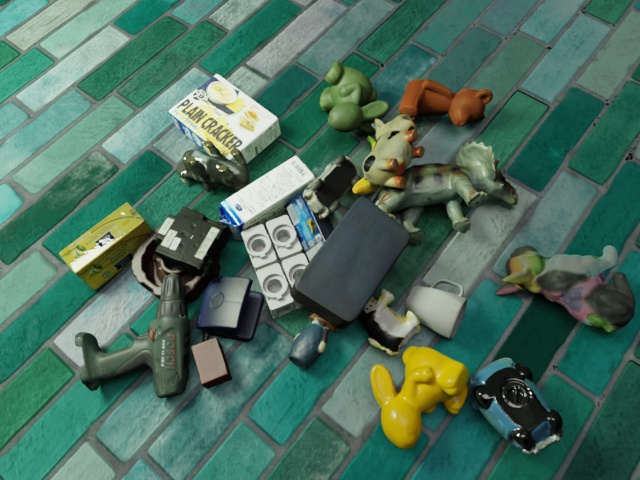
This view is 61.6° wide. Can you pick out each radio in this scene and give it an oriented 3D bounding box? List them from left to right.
[{"bbox_3d":[0.060,0.044,1.007,0.131,0.073,0.229,36,70,4],"label":"radio"}]

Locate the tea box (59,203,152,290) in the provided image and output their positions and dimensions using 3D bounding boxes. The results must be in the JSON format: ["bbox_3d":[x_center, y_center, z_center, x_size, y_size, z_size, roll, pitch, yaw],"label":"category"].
[{"bbox_3d":[-0.435,0.014,1.116,0.068,0.098,0.169,41,73,21],"label":"tea box"}]

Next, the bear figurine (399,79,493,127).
[{"bbox_3d":[0.285,-0.295,1.234,0.196,0.120,0.132,18,69,5],"label":"bear figurine"}]

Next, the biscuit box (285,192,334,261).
[{"bbox_3d":[-0.002,-0.003,1.114,0.059,0.062,0.203,-38,61,27],"label":"biscuit box"}]

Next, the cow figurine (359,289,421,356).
[{"bbox_3d":[0.106,0.145,1.044,0.167,0.068,0.098,39,76,23],"label":"cow figurine"}]

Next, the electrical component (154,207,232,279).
[{"bbox_3d":[-0.261,0.001,1.073,0.134,0.058,0.115,22,65,15],"label":"electrical component"}]

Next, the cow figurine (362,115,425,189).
[{"bbox_3d":[0.150,-0.193,1.141,0.127,0.085,0.195,5,50,37],"label":"cow figurine"}]

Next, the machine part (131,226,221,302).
[{"bbox_3d":[-0.296,0.047,1.116,0.179,0.056,0.179,-2,63,3],"label":"machine part"}]

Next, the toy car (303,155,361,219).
[{"bbox_3d":[0.027,-0.115,1.140,0.073,0.056,0.202,51,43,-12],"label":"toy car"}]

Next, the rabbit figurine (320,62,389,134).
[{"bbox_3d":[0.070,-0.302,1.247,0.159,0.121,0.170,21,49,-11],"label":"rabbit figurine"}]

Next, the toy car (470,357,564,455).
[{"bbox_3d":[0.337,0.295,0.935,0.109,0.102,0.162,-27,56,-12],"label":"toy car"}]

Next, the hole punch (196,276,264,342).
[{"bbox_3d":[-0.181,0.130,1.053,0.116,0.092,0.142,7,67,10],"label":"hole punch"}]

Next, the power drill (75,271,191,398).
[{"bbox_3d":[-0.347,0.189,1.019,0.207,0.086,0.232,-11,79,-6],"label":"power drill"}]

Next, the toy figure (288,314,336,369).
[{"bbox_3d":[-0.005,0.173,1.039,0.064,0.057,0.154,30,63,10],"label":"toy figure"}]

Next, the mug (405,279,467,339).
[{"bbox_3d":[0.225,0.122,1.042,0.107,0.080,0.109,20,71,21],"label":"mug"}]

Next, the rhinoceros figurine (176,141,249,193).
[{"bbox_3d":[-0.237,-0.156,1.183,0.191,0.112,0.073,13,60,27],"label":"rhinoceros figurine"}]

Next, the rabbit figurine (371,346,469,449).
[{"bbox_3d":[0.162,0.274,0.945,0.163,0.121,0.173,28,68,21],"label":"rabbit figurine"}]

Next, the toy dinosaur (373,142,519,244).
[{"bbox_3d":[0.222,-0.103,1.143,0.405,0.131,0.192,-7,46,7],"label":"toy dinosaur"}]

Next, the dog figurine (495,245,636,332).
[{"bbox_3d":[0.459,0.095,1.034,0.219,0.108,0.191,-9,66,3],"label":"dog figurine"}]
